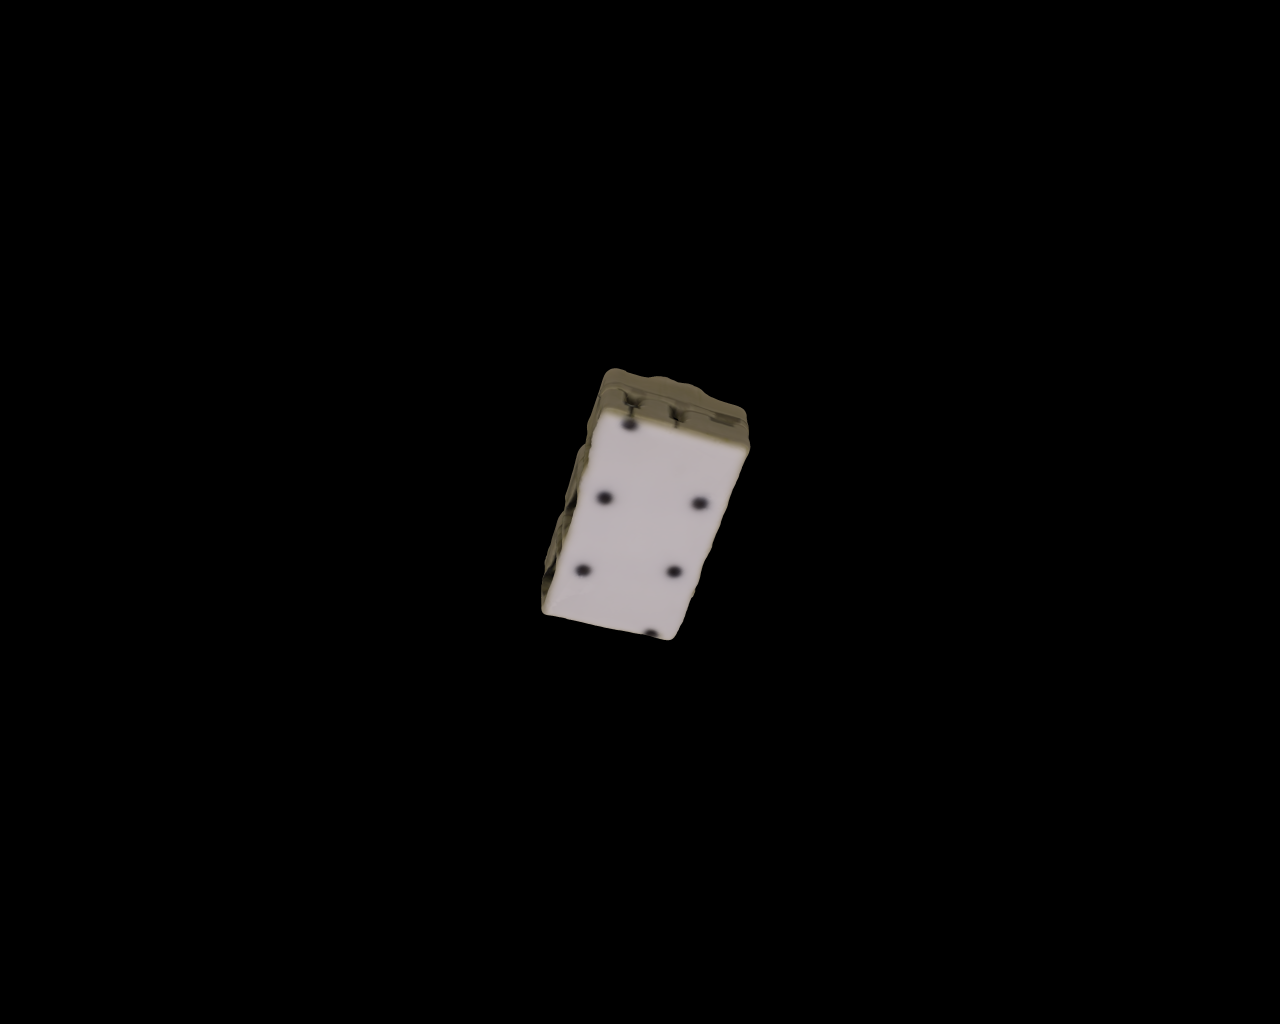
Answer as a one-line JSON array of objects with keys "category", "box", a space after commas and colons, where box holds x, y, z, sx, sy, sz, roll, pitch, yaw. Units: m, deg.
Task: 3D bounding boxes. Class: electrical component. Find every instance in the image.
[{"category": "electrical component", "box": [0.001, -0.003, 0.650, 0.089, 0.150, 0.062, 15, 32, -9]}]
